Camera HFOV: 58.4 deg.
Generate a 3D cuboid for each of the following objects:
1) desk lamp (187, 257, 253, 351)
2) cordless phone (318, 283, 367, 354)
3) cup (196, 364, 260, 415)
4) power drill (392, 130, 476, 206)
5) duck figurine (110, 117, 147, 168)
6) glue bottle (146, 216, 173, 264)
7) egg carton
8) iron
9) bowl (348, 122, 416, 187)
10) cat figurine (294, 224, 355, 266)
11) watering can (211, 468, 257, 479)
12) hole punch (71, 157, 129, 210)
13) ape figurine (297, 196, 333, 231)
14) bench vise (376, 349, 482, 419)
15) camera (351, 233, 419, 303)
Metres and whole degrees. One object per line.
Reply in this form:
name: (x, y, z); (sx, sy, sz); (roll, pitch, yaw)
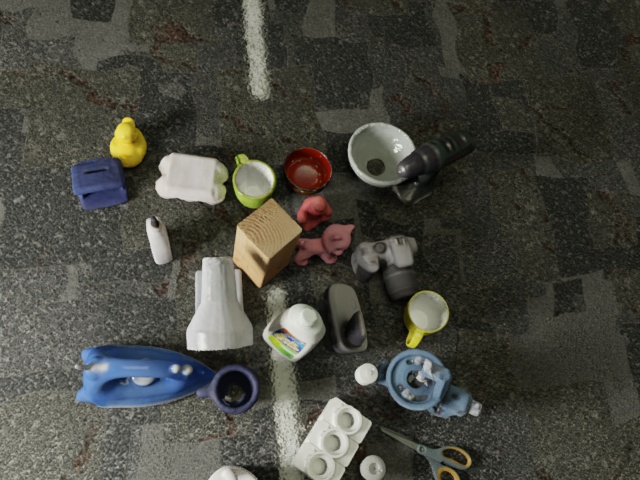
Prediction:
desk lamp: (-0.194, 0.126, 1.093); (0.118, 0.213, 0.203); (-2, 70, -12)
cordless phone: (0.062, 0.149, 1.153); (0.094, 0.185, 0.147); (-10, 72, -15)
cup: (-0.177, 0.292, 1.098); (0.118, 0.095, 0.091); (-4, 70, -13)
power drill: (0.239, -0.160, 1.293); (0.230, 0.208, 0.075); (-31, 78, -20)
duck figurine: (-0.420, -0.216, 1.246); (0.077, 0.086, 0.104); (5, 69, -9)
glue bottle: (-0.324, -0.011, 1.140); (0.037, 0.173, 0.078); (-18, 74, -17)
egg carton: (-0.278, -0.132, 1.252); (0.150, 0.069, 0.107); (6, 68, -9)
iron: (-0.318, 0.245, 1.062); (0.258, 0.141, 0.118); (2, 69, -11)
bowl: (0.140, -0.190, 1.357); (0.167, 0.074, 0.167); (4, 69, -10)
cat figurine: (0.011, 0.004, 1.234); (0.128, 0.117, 0.067); (-6, 71, -14)
watering can: (-0.157, 0.450, 0.989); (0.173, 0.194, 0.101); (-31, 78, -20)
hole punch: (-0.465, -0.128, 1.200); (0.109, 0.091, 0.101); (-14, 73, -16)
ape figurine: (-0.009, -0.069, 1.271); (0.078, 0.092, 0.076); (7, 68, -9)
bench vise: (0.231, 0.275, 1.121); (0.207, 0.219, 0.121); (9, 68, -8)
camera: (0.156, 0.064, 1.250); (0.143, 0.100, 0.137); (-10, 72, -15)
